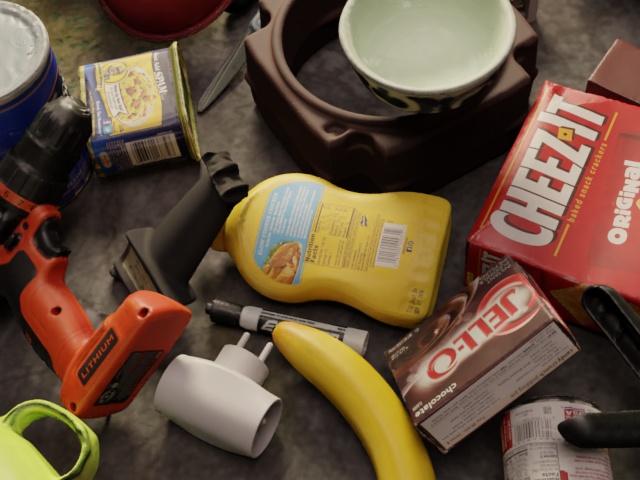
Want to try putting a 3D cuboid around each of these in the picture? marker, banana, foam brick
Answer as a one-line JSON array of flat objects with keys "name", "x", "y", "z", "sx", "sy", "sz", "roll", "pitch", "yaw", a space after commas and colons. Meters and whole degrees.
[{"name": "marker", "x": -0.025, "y": 0.062, "z": 0.770, "sx": 0.121, "sy": 0.020, "sz": 0.020, "roll": 12, "pitch": 59, "yaw": 12}, {"name": "banana", "x": 0.031, "y": 0.130, "z": 0.706, "sx": 0.069, "sy": 0.037, "sz": 0.198, "roll": -11, "pitch": 57, "yaw": -20}, {"name": "foam brick", "x": 0.252, "y": -0.110, "z": 0.839, "sx": 0.078, "sy": 0.051, "sz": 0.053, "roll": 31, "pitch": 65, "yaw": 22}]

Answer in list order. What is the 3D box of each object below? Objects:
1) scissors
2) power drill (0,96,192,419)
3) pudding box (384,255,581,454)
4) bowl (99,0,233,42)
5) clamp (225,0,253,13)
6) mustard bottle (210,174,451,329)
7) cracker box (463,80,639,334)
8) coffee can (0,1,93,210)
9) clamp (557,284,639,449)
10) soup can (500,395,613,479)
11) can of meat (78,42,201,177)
[{"name": "scissors", "x": -0.058, "y": -0.204, "z": 0.924, "sx": 0.201, "sy": 0.016, "sz": 0.096, "roll": -41, "pitch": 96, "yaw": -20}, {"name": "power drill", "x": -0.175, "y": 0.017, "z": 0.746, "sx": 0.188, "sy": 0.057, "sz": 0.185, "roll": 44, "pitch": 109, "yaw": 25}, {"name": "pudding box", "x": 0.103, "y": 0.072, "z": 0.696, "sx": 0.113, "sy": 0.039, "sz": 0.090, "roll": -42, "pitch": 24, "yaw": 10}, {"name": "bowl", "x": -0.142, "y": -0.256, "z": 0.917, "sx": 0.162, "sy": 0.055, "sz": 0.162, "roll": -1, "pitch": 86, "yaw": 21}, {"name": "clamp", "x": -0.033, "y": -0.315, "z": 0.978, "sx": 0.209, "sy": 0.036, "sz": 0.164, "roll": -28, "pitch": 86, "yaw": -17}, {"name": "mustard bottle", "x": -0.005, "y": 0.001, "z": 0.783, "sx": 0.192, "sy": 0.058, "sz": 0.096, "roll": 11, "pitch": 73, "yaw": 12}, {"name": "cracker box", "x": 0.232, "y": -0.011, "z": 0.764, "sx": 0.214, "sy": 0.072, "sz": 0.164, "roll": 20, "pitch": 61, "yaw": 18}, {"name": "coffee can", "x": -0.240, "y": -0.097, "z": 0.817, "sx": 0.103, "sy": 0.140, "sz": 0.103, "roll": -2, "pitch": 57, "yaw": 3}, {"name": "clamp", "x": 0.228, "y": 0.100, "z": 0.680, "sx": 0.171, "sy": 0.039, "sz": 0.120, "roll": 24, "pitch": 57, "yaw": -15}, {"name": "soup can", "x": 0.149, "y": 0.157, "z": 0.666, "sx": 0.068, "sy": 0.068, "sz": 0.102, "roll": -1, "pitch": 57, "yaw": 4}, {"name": "can of meat", "x": -0.147, "y": -0.104, "z": 0.865, "sx": 0.084, "sy": 0.057, "sz": 0.102, "roll": -12, "pitch": 56, "yaw": -1}]
